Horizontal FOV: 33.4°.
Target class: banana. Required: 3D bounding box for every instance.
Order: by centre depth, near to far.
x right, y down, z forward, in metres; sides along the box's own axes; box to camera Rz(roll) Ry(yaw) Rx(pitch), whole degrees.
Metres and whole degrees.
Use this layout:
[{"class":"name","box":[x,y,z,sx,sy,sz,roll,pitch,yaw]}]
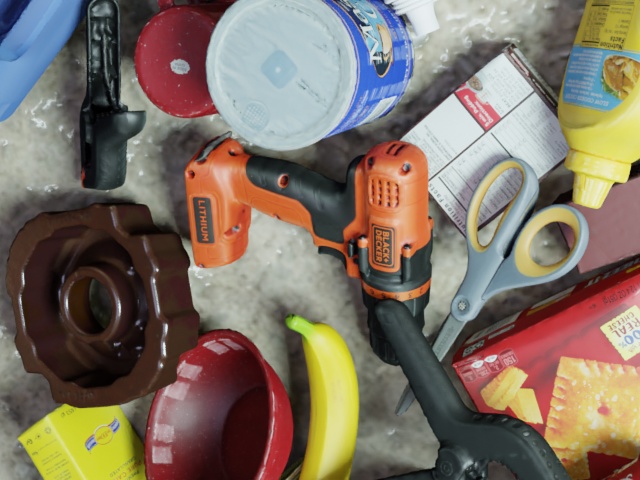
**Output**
[{"class":"banana","box":[-0.001,0.144,0.805,0.037,0.069,0.198,17,111,56]}]

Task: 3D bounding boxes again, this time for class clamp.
[{"class":"clamp","box":[0.088,0.157,0.718,0.210,0.036,0.165,34,112,35]},{"class":"clamp","box":[-0.166,-0.102,0.823,0.172,0.039,0.120,131,135,-60]}]

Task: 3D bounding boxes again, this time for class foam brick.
[{"class":"foam brick","box":[0.205,-0.018,0.725,0.078,0.053,0.051,-22,93,24]}]

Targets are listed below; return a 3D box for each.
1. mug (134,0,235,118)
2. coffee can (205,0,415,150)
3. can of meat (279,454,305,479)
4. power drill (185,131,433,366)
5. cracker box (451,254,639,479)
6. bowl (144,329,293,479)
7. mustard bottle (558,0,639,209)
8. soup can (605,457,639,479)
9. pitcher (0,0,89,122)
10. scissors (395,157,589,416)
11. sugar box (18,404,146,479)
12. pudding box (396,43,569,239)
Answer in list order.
[{"class":"mug","box":[-0.089,-0.146,0.796,0.093,0.081,0.117,-18,95,24]},{"class":"coffee can","box":[-0.002,-0.122,0.735,0.103,0.140,0.103,5,104,20]},{"class":"can of meat","box":[-0.017,0.236,0.870,0.084,0.057,0.102,48,114,3]},{"class":"power drill","box":[-0.005,0.001,0.800,0.188,0.057,0.184,12,123,21]},{"class":"cracker box","box":[0.215,0.135,0.746,0.164,0.072,0.214,-29,91,25]},{"class":"bowl","box":[-0.072,0.155,0.849,0.162,0.055,0.162,-21,60,42]},{"class":"mustard bottle","box":[0.195,-0.114,0.674,0.058,0.096,0.192,11,100,-23]},{"class":"soup can","box":[0.193,0.192,0.693,0.102,0.068,0.068,-42,85,25]},{"class":"pitcher","box":[-0.228,-0.200,0.809,0.145,0.149,0.243,44,117,6]},{"class":"scissors","box":[0.118,0.045,0.729,0.096,0.016,0.202,22,101,34]},{"class":"sugar box","box":[-0.173,0.216,0.907,0.048,0.093,0.176,-35,89,24]},{"class":"pudding box","box":[0.120,-0.069,0.756,0.114,0.039,0.090,-41,87,26]}]
